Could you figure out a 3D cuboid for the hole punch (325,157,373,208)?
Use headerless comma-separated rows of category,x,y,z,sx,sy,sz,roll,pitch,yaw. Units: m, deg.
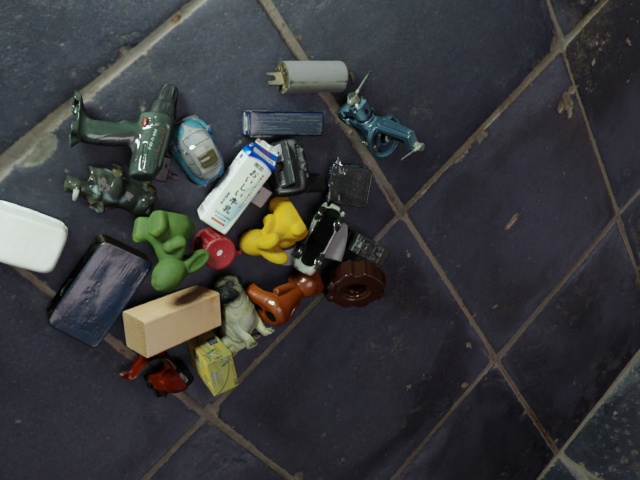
hole punch,0.076,-0.151,1.457,0.116,0.092,0.142,10,104,-2

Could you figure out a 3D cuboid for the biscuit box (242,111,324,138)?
biscuit box,-0.089,-0.285,1.320,0.203,0.059,0.062,-6,107,-29

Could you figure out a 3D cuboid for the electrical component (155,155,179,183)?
electrical component,-0.363,-0.166,1.218,0.094,0.021,0.063,14,97,-33

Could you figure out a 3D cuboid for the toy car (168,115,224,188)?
toy car,-0.274,-0.194,1.214,0.109,0.103,0.161,-33,117,-17

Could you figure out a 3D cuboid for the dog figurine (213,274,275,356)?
dog figurine,-0.230,0.190,1.376,0.190,0.172,0.121,59,27,-1

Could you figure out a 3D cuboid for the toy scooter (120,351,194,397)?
toy scooter,-0.404,0.320,1.314,0.135,0.075,0.183,-37,115,-19

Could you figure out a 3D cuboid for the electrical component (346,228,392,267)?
electrical component,0.133,0.023,1.517,0.134,0.115,0.058,25,96,-34

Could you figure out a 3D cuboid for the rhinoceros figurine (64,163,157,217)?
rhinoceros figurine,-0.449,-0.105,1.161,0.190,0.073,0.112,18,106,-35

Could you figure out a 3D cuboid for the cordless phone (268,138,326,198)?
cordless phone,-0.050,-0.185,1.371,0.184,0.089,0.146,-6,83,-51

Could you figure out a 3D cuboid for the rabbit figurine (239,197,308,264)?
rabbit figurine,-0.119,-0.006,1.353,0.173,0.162,0.121,-24,130,-3

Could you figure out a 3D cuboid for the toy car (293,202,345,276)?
toy car,-0.003,-0.004,1.407,0.073,0.056,0.201,28,78,-3

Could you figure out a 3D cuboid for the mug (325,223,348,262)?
mug,0.024,-0.005,1.472,0.109,0.081,0.107,22,83,-23

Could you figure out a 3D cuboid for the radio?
radio,-0.494,0.110,1.198,0.131,0.073,0.229,36,84,-33

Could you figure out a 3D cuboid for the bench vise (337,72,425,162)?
bench vise,0.164,-0.286,1.375,0.129,0.241,0.223,-43,138,-16

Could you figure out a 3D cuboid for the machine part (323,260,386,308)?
machine part,0.098,0.127,1.511,0.179,0.056,0.179,-3,140,-2

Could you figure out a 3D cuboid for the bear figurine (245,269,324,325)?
bear figurine,-0.086,0.134,1.436,0.196,0.132,0.120,-47,140,-35

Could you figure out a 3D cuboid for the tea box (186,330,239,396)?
tea box,-0.270,0.296,1.330,0.068,0.170,0.098,-19,113,-25

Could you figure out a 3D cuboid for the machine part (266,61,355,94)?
machine part,-0.019,-0.399,1.315,0.243,0.079,0.079,-11,111,-27

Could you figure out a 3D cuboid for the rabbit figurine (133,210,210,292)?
rabbit figurine,-0.337,0.034,1.203,0.159,0.121,0.170,14,69,-54

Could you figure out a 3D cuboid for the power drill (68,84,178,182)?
power drill,-0.409,-0.244,1.119,0.207,0.086,0.232,11,75,-33
